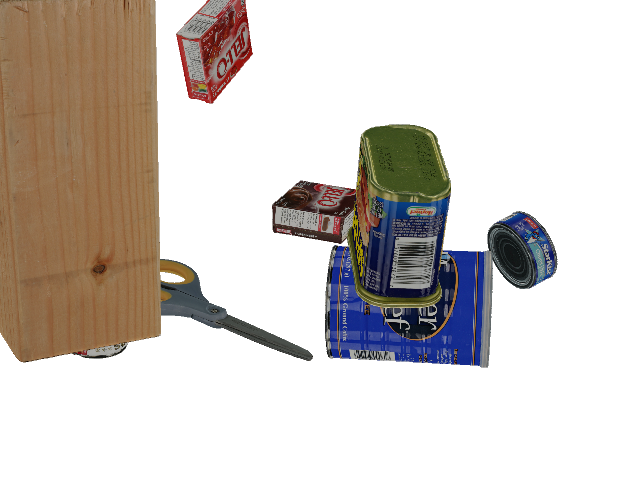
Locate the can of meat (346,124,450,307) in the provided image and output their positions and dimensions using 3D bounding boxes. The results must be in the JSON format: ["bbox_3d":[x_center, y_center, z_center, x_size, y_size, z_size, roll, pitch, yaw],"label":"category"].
[{"bbox_3d":[0.051,-0.019,0.704,0.057,0.084,0.102,1,33,-5],"label":"can of meat"}]

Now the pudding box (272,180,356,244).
[{"bbox_3d":[0.001,-0.036,1.280,0.090,0.039,0.113,9,23,15],"label":"pudding box"}]

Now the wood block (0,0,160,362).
[{"bbox_3d":[-0.151,-0.046,0.626,0.090,0.206,0.090,-9,25,-27],"label":"wood block"}]

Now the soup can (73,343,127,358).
[{"bbox_3d":[-0.234,0.064,1.112,0.068,0.102,0.068,4,22,-2],"label":"soup can"}]

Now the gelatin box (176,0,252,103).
[{"bbox_3d":[-0.098,-0.186,1.014,0.030,0.073,0.089,15,47,20],"label":"gelatin box"}]

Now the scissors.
[{"bbox_3d":[-0.089,0.054,0.905,0.202,0.016,0.096,13,26,13],"label":"scissors"}]

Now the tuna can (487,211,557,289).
[{"bbox_3d":[0.230,0.012,1.223,0.033,0.086,0.086,-26,10,-20],"label":"tuna can"}]

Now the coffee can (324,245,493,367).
[{"bbox_3d":[0.080,0.058,0.946,0.140,0.103,0.102,2,0,8],"label":"coffee can"}]
